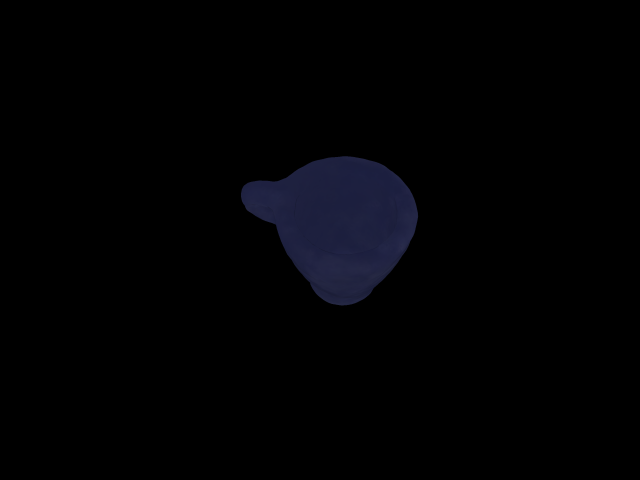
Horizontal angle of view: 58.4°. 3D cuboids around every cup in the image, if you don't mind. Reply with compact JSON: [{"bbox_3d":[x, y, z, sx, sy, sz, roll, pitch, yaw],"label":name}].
[{"bbox_3d":[0.004,0.001,0.400,0.117,0.095,0.092,14,58,9],"label":"cup"}]
